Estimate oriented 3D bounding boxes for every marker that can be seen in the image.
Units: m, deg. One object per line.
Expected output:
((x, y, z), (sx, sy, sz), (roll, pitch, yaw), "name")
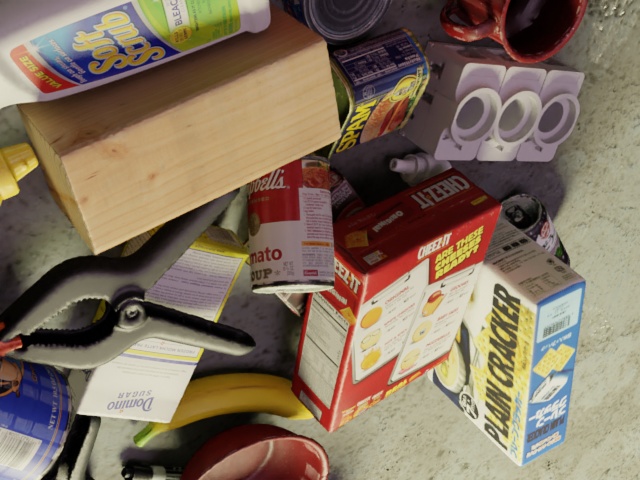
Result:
((-0.137, 0.226, 1.019), (0.120, 0.020, 0.020), (16, 109, -42), "marker")

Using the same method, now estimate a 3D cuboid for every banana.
((-0.078, 0.152, 1.002), (0.197, 0.037, 0.070), (-1, 143, -33), "banana")

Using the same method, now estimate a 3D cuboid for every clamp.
((-0.225, 0.215, 0.933), (0.120, 0.039, 0.171), (-28, 138, -10), "clamp")
((-0.143, 0.054, 0.823), (0.209, 0.036, 0.164), (-23, 125, -16), "clamp")

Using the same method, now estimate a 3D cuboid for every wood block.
((-0.098, -0.086, 0.779), (0.205, 0.091, 0.090), (-27, 132, -19), "wood block")

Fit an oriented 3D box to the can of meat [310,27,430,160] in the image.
((0.033, -0.117, 0.858), (0.083, 0.057, 0.102), (-24, 161, -26), "can of meat")

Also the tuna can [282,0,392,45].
((0.015, -0.195, 0.824), (0.086, 0.034, 0.086), (-19, 130, -24), "tuna can")

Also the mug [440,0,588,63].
((0.152, -0.200, 0.888), (0.117, 0.082, 0.093), (-32, 134, -14), "mug")

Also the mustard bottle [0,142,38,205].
((-0.280, -0.016, 0.717), (0.191, 0.058, 0.096), (-29, 132, -17), "mustard bottle")

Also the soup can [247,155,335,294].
((-0.023, -0.011, 0.845), (0.068, 0.069, 0.102), (3, 81, -38), "soup can")

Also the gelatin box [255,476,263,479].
((-0.066, 0.263, 1.089), (0.089, 0.030, 0.073), (-41, 135, -6), "gelatin box")

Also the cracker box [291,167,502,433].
((0.063, 0.055, 0.971), (0.163, 0.072, 0.214), (-26, 144, -33), "cracker box")

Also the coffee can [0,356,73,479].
((-0.270, 0.120, 0.788), (0.103, 0.103, 0.140), (-52, 135, 5), "coffee can")

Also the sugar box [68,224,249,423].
((-0.137, 0.067, 0.888), (0.093, 0.048, 0.176), (14, 113, -36), "sugar box")

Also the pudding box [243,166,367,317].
((-0.006, 0.001, 0.942), (0.113, 0.039, 0.090), (-43, 137, -2), "pudding box")

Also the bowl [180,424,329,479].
((-0.074, 0.225, 1.003), (0.162, 0.055, 0.162), (-19, 134, -21), "bowl")

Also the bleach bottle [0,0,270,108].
((-0.159, -0.139, 0.714), (0.250, 0.068, 0.102), (-27, 153, -11), "bleach bottle")
